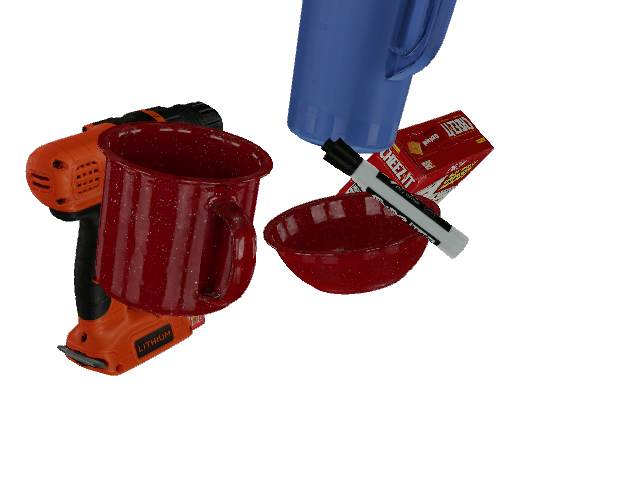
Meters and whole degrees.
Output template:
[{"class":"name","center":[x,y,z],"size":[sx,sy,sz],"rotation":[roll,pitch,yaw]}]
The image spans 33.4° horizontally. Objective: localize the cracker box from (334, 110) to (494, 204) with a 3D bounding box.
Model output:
[{"class":"cracker box","center":[0.079,-0.050,1.247],"size":[0.163,0.072,0.214],"rotation":[-25,-18,-51]}]

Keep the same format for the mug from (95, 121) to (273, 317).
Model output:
[{"class":"mug","center":[-0.070,-0.007,0.569],"size":[0.093,0.081,0.117],"rotation":[-8,29,-39]}]

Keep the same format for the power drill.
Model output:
[{"class":"power drill","center":[-0.139,-0.006,0.815],"size":[0.057,0.188,0.184],"rotation":[15,26,34]}]

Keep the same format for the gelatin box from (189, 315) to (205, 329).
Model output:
[{"class":"gelatin box","center":[-0.164,0.066,1.004],"size":[0.089,0.030,0.073],"rotation":[18,27,28]}]

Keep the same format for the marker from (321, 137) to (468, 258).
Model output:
[{"class":"marker","center":[0.051,-0.031,0.742],"size":[0.121,0.020,0.020],"rotation":[38,-4,-5]}]

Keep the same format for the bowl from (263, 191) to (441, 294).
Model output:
[{"class":"bowl","center":[0.032,0.006,0.969],"size":[0.162,0.055,0.162],"rotation":[-8,20,3]}]

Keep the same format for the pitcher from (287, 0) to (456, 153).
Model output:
[{"class":"pitcher","center":[0.048,-0.207,1.003],"size":[0.145,0.243,0.149],"rotation":[12,17,1]}]
